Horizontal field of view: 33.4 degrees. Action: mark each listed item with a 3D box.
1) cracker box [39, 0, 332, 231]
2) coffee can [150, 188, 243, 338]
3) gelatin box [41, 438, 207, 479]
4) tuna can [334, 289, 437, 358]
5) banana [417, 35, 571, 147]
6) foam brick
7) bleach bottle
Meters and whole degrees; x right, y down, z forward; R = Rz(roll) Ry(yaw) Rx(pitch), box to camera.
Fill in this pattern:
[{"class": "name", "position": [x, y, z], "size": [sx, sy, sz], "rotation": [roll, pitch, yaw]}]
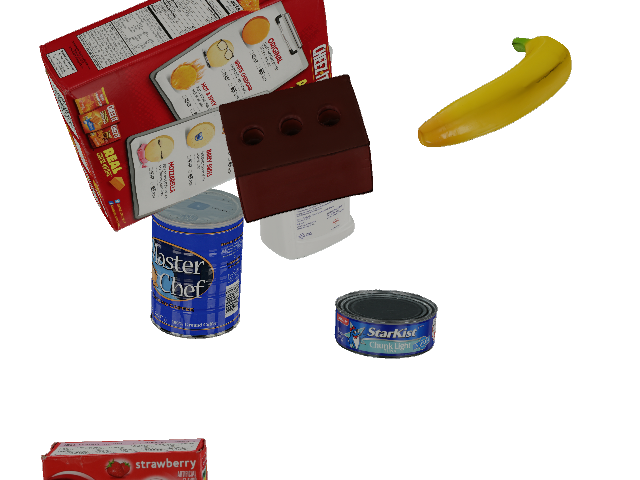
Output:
[{"class": "cracker box", "position": [-0.099, -0.121, 0.859], "size": [0.213, 0.072, 0.164], "rotation": [-26, -36, -14]}, {"class": "coffee can", "position": [-0.138, 0.024, 1.193], "size": [0.103, 0.140, 0.103], "rotation": [4, 24, -2]}, {"class": "gelatin box", "position": [-0.107, 0.149, 0.590], "size": [0.089, 0.073, 0.030], "rotation": [-2, 5, 1]}, {"class": "tuna can", "position": [0.054, 0.070, 0.897], "size": [0.086, 0.034, 0.086], "rotation": [2, 14, -1]}, {"class": "banana", "position": [0.146, -0.116, 0.816], "size": [0.070, 0.037, 0.197], "rotation": [-11, 20, 40]}, {"class": "foam brick", "position": [-0.014, -0.052, 0.609], "size": [0.078, 0.053, 0.051], "rotation": [-15, -28, -1]}, {"class": "bleach bottle", "position": [-0.014, -0.107, 1.060], "size": [0.102, 0.251, 0.068], "rotation": [-26, 43, -33]}]
